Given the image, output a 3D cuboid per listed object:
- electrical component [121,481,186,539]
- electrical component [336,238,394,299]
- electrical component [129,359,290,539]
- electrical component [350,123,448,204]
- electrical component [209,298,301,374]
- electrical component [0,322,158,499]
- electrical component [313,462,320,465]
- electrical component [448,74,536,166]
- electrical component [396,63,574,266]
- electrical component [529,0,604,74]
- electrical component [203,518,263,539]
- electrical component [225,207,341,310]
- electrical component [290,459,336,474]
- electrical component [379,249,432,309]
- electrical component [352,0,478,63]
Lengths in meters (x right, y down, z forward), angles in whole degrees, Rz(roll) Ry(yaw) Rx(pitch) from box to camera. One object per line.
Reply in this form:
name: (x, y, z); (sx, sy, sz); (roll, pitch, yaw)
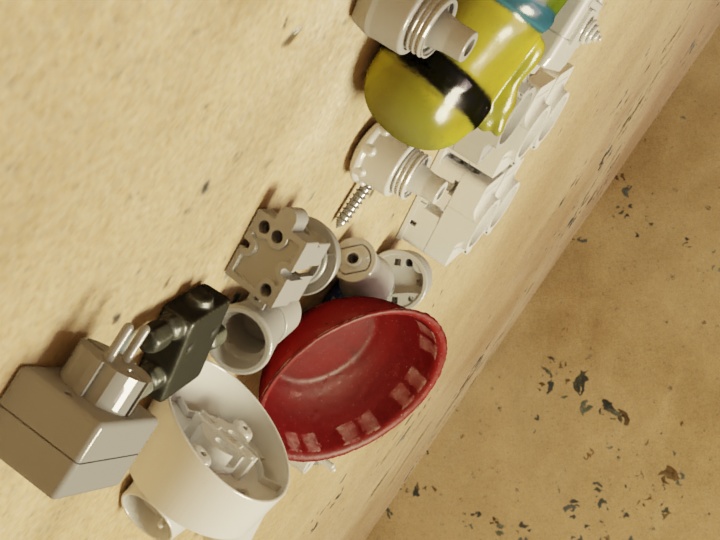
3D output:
electrical component: (-0.120, 0.149, 0.728); (0.077, 0.043, 0.079); (-47, 162, -40)
electrical component: (0.000, 0.000, 0.825); (0.044, 0.044, 0.065); (-55, 163, -8)
electrical component: (-0.087, 0.107, 0.639); (0.064, 0.099, 0.099); (-53, 169, 16)
electrical component: (0.028, -0.066, 0.707); (0.048, 0.062, 0.048); (-53, 167, -17)
electrical component: (-0.063, 0.033, 0.669); (0.044, 0.044, 0.065); (-62, 172, 23)
electrical component: (-0.121, 0.057, 0.489); (0.076, 0.047, 0.066); (-57, 167, 2)
electrical component: (-0.012, 0.120, 0.999); (0.121, 0.063, 0.078); (-30, 110, -64)
electrical component: (0.096, -0.130, 0.823); (0.050, 0.056, 0.089); (-49, 166, -31)
electrical component: (0.115, -0.102, 0.955); (0.105, 0.060, 0.186); (-38, 158, -56)
electrical component: (0.108, -0.164, 0.687); (0.061, 0.096, 0.062); (-59, 167, 17)
electrical component: (-0.104, 0.208, 0.944); (0.043, 0.043, 0.081); (-35, 155, -59)
electrical component: (-0.042, -0.008, 0.634); (0.066, 0.048, 0.055); (-60, 160, 16)
electrical component: (-0.052, 0.145, 0.906); (0.047, 0.077, 0.065); (-53, 167, -14)
electrical component: (0.036, 0.008, 0.952); (0.055, 0.055, 0.047); (-59, 171, 10)
electrical component: (0.031, -0.130, 0.558); (0.043, 0.062, 0.043); (-53, 167, -17)
